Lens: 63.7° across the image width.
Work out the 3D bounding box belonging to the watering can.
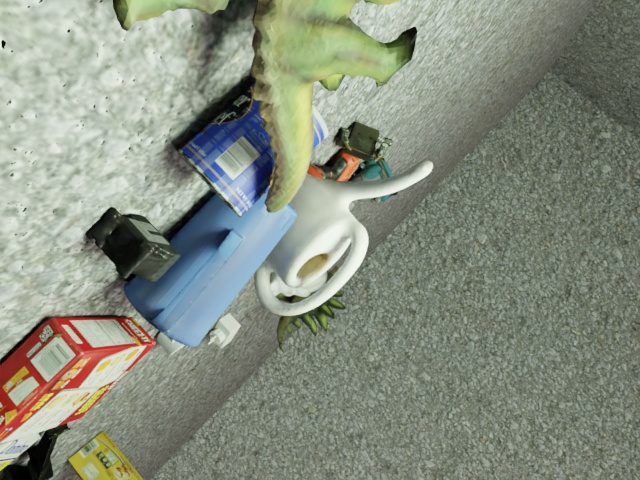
[{"bbox_3d":[0.003,-0.042,0.830,0.345,0.228,0.103,-48,150,9],"label":"watering can"}]

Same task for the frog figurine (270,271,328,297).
[{"bbox_3d":[-0.062,0.088,1.342,0.161,0.124,0.134,-26,126,-36],"label":"frog figurine"}]

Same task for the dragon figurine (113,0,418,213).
[{"bbox_3d":[-0.042,-0.185,0.410,0.242,0.124,0.403,7,124,-37],"label":"dragon figurine"}]
